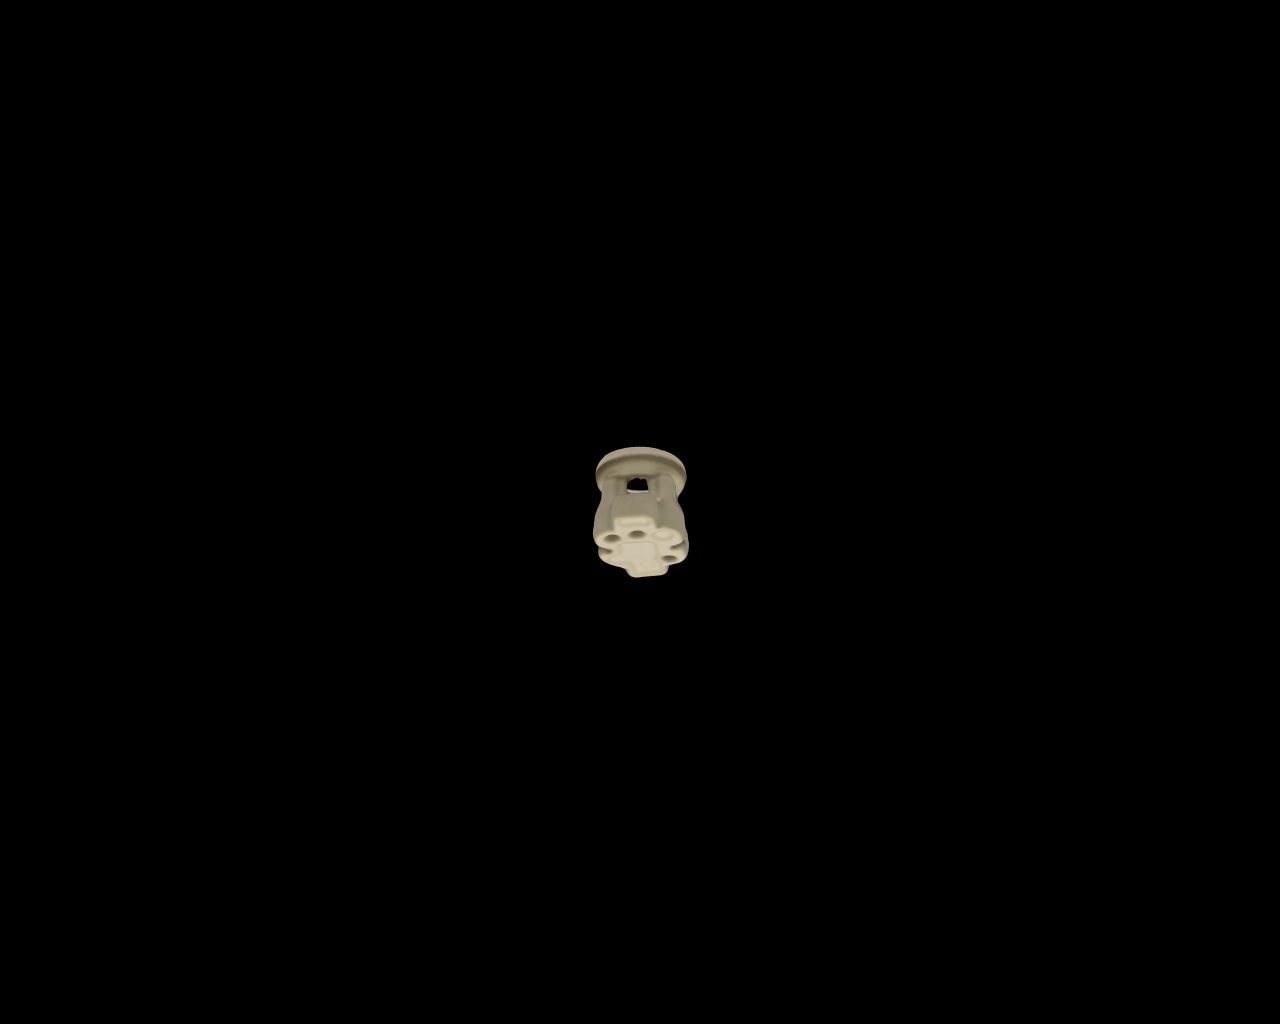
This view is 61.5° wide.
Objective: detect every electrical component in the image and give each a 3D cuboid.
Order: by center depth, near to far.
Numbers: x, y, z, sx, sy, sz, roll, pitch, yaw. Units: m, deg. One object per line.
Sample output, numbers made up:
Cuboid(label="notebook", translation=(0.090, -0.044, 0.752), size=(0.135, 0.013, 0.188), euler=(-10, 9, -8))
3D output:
Cuboid(label="electrical component", translation=(0.001, -0.003, 0.650), size=(0.058, 0.057, 0.078), euler=(-4, -29, 7))
